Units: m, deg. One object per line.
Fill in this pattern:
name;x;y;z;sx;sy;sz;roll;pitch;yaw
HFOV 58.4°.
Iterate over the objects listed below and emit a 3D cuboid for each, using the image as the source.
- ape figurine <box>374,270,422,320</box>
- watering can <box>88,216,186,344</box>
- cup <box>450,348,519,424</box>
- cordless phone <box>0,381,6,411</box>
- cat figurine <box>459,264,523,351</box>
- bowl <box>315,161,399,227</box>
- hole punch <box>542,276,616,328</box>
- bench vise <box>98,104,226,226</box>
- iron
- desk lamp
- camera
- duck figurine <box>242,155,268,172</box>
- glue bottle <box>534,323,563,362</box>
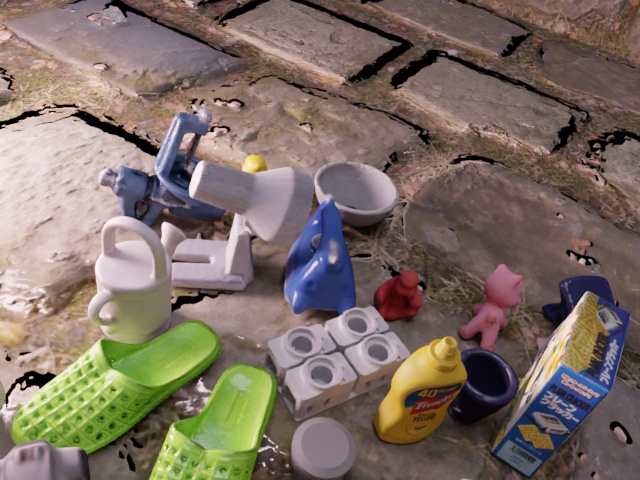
ape figurine;0.133;0.085;0.934;0.077;0.092;0.076;28;42;15
watering can;-0.252;0.041;0.789;0.101;0.194;0.173;11;41;-5
cup;0.207;0.212;0.812;0.117;0.095;0.092;18;41;3
cordless phone;-0.435;0.152;0.615;0.094;0.185;0.148;32;43;19
cat figurine;0.293;0.102;0.943;0.067;0.118;0.128;28;42;15
bowl;0.065;-0.077;1.110;0.167;0.075;0.167;9;41;-7
hole punch;0.464;0.123;0.992;0.109;0.091;0.101;-2;43;-19
bench vise;-0.249;-0.114;0.944;0.208;0.220;0.121;-16;49;-31
iron;0.009;0.003;0.950;0.119;0.141;0.258;7;41;-9
desk lamp;-0.125;-0.024;0.886;0.203;0.213;0.117;3;42;-13
camera;-0.302;0.284;0.571;0.143;0.101;0.136;-8;45;-24
duck figurine;-0.124;-0.117;1.089;0.078;0.086;0.104;-1;43;-18
glue bottle;0.375;0.151;0.870;0.037;0.173;0.078;28;42;16
